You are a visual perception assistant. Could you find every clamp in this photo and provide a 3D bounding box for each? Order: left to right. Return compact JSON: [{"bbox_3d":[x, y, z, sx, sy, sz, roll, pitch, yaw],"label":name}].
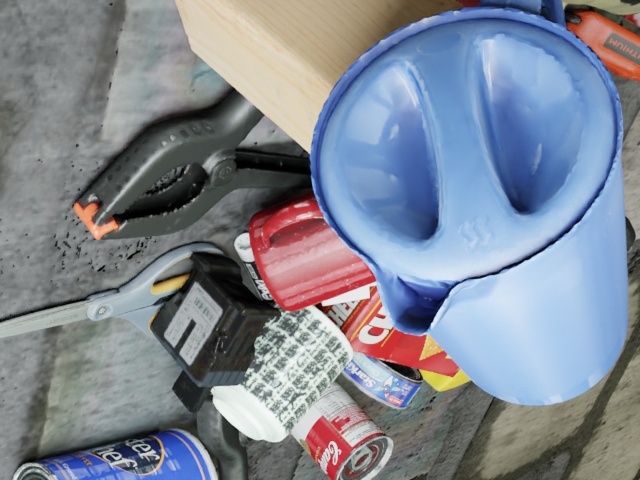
[{"bbox_3d":[-0.072,-0.067,0.740,0.209,0.036,0.165,-26,145,-28],"label":"clamp"},{"bbox_3d":[-0.078,0.177,0.942,0.171,0.039,0.120,64,29,-50],"label":"clamp"}]

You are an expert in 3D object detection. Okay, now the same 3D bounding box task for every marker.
[{"bbox_3d":[-0.046,0.036,0.888,0.020,0.020,0.121,-38,145,-12],"label":"marker"}]

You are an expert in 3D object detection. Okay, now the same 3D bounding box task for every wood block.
[{"bbox_3d":[0.005,-0.115,0.626,0.090,0.206,0.090,-36,144,-15],"label":"wood block"}]

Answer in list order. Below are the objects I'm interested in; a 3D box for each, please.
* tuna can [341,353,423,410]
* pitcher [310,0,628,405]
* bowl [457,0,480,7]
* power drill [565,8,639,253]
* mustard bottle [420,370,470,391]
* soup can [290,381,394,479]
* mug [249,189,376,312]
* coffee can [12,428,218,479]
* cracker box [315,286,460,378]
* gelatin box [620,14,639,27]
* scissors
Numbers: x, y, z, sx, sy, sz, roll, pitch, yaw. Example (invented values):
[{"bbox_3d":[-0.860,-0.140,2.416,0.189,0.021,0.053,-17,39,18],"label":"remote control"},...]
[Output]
[{"bbox_3d":[0.057,0.124,1.027,0.086,0.086,0.034,20,108,-53],"label":"tuna can"},{"bbox_3d":[0.099,-0.007,0.549,0.149,0.145,0.242,-31,150,4],"label":"pitcher"},{"bbox_3d":[0.072,-0.157,0.758,0.162,0.055,0.162,-23,162,-8],"label":"bowl"},{"bbox_3d":[0.236,-0.095,0.947,0.184,0.057,0.188,27,101,-10],"label":"power drill"},{"bbox_3d":[0.197,0.106,1.180,0.191,0.058,0.096,-9,127,-42],"label":"mustard bottle"},{"bbox_3d":[0.013,0.181,1.022,0.068,0.102,0.068,-28,141,-25],"label":"soup can"},{"bbox_3d":[-0.005,0.001,0.792,0.081,0.093,0.117,-21,159,13],"label":"mug"},{"bbox_3d":[-0.166,0.217,0.871,0.140,0.103,0.103,-6,129,-43],"label":"coffee can"},{"bbox_3d":[0.103,0.037,1.000,0.164,0.072,0.213,-55,144,10],"label":"cracker box"},{"bbox_3d":[0.301,-0.230,0.939,0.030,0.073,0.089,0,125,-46],"label":"gelatin box"},{"bbox_3d":[-0.158,0.061,0.799,0.201,0.016,0.096,-25,140,-27],"label":"scissors"}]
